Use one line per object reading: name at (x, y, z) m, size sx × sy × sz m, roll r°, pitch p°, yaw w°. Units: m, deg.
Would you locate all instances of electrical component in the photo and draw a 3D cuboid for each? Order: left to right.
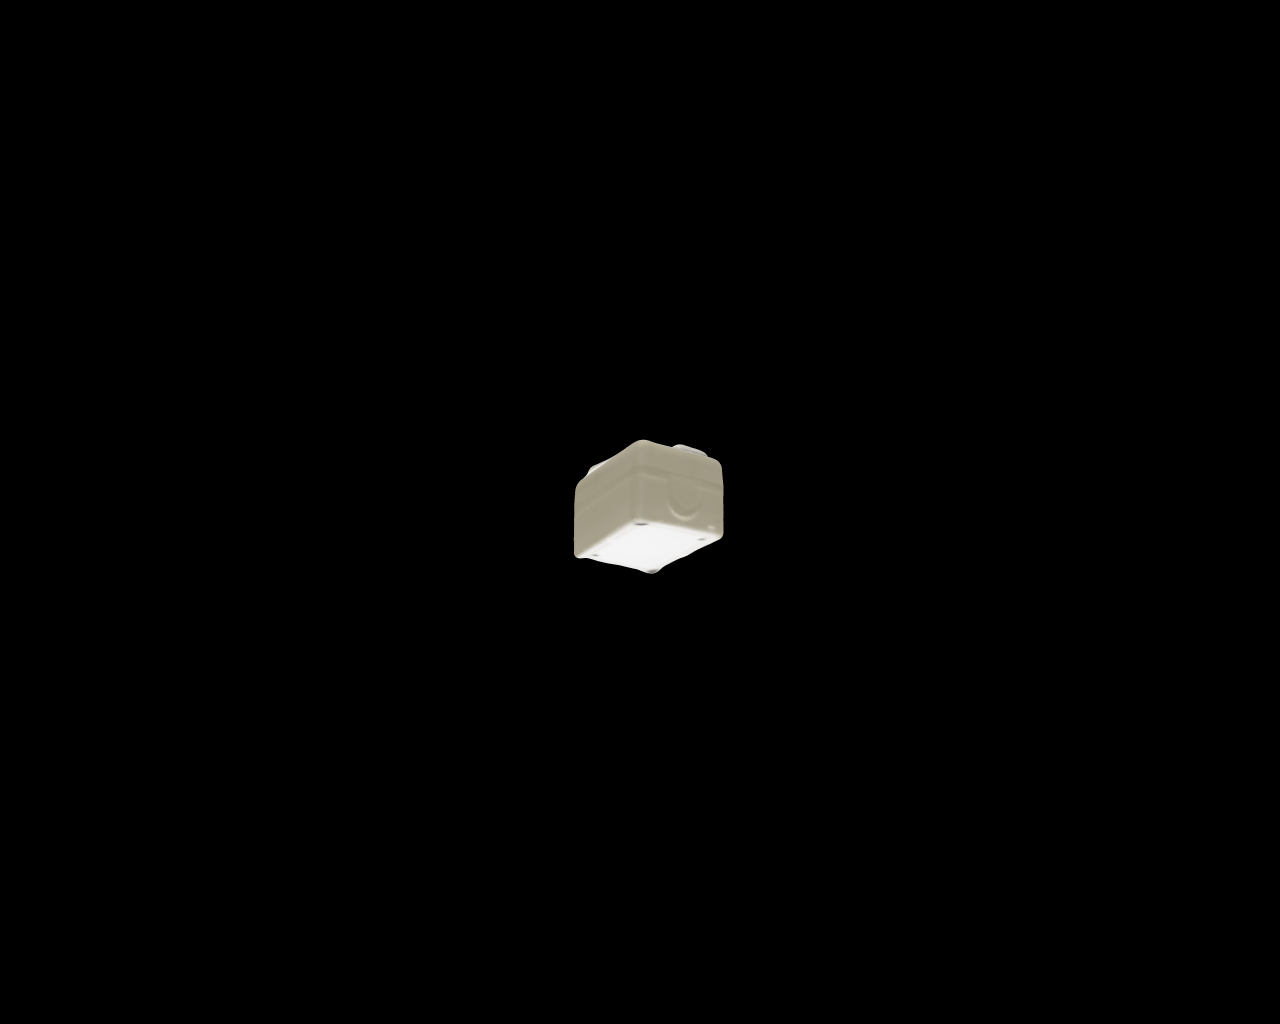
electrical component at (0.001, -0.003, 0.650) m, size 0.062 × 0.061 × 0.096 m, roll 13°, pitch -26°, yaw -29°
